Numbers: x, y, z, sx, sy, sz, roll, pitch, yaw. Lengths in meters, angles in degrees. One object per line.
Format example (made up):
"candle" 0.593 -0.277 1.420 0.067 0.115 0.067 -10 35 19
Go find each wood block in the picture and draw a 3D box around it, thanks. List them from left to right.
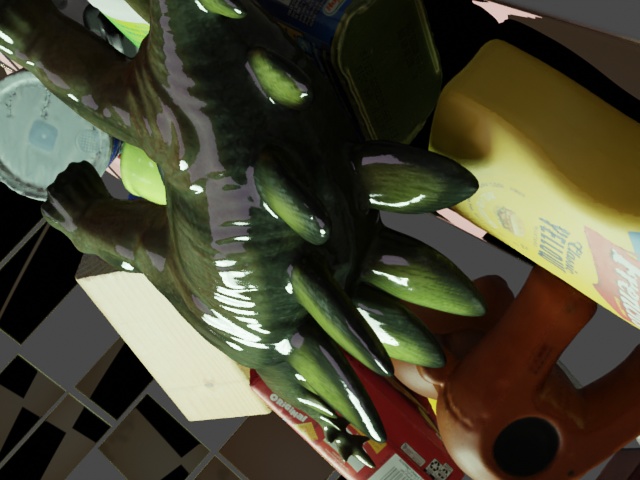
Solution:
"wood block" -0.116 0.063 0.943 0.091 0.090 0.206 -9 134 22

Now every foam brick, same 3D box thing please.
"foam brick" 0.232 0.184 0.765 0.053 0.051 0.078 40 169 7

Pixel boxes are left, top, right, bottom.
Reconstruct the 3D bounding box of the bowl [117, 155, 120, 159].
"bowl" -0.209 -0.140 1.007 0.162 0.055 0.162 40 169 9

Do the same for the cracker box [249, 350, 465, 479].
"cracker box" 0.023 0.116 0.853 0.164 0.072 0.214 44 -175 -9

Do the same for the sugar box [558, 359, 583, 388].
"sugar box" 0.137 0.109 0.820 0.093 0.048 0.176 46 164 -25

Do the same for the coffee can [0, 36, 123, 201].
"coffee can" -0.200 -0.101 0.855 0.102 0.103 0.140 44 -162 -11

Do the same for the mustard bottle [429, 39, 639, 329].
"mustard bottle" 0.130 0.004 0.400 0.192 0.058 0.096 36 162 25

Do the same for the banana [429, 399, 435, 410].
"banana" 0.095 0.149 1.070 0.197 0.070 0.037 49 -153 -39

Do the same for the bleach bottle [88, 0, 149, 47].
"bleach bottle" -0.033 -0.082 0.621 0.103 0.068 0.250 29 166 49

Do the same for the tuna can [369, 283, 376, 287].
"tuna can" 0.050 0.042 0.750 0.086 0.086 0.034 44 171 -15

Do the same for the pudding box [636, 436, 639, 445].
"pudding box" 0.240 0.143 0.612 0.090 0.039 0.113 28 162 51

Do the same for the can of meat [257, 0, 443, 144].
"can of meat" 0.003 -0.091 0.476 0.084 0.057 0.102 33 166 30

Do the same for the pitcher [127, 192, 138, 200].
"pitcher" -0.078 0.028 1.046 0.145 0.149 0.242 -93 -23 -44

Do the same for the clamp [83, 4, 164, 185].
"clamp" -0.128 -0.144 0.701 0.165 0.036 0.210 59 164 23
